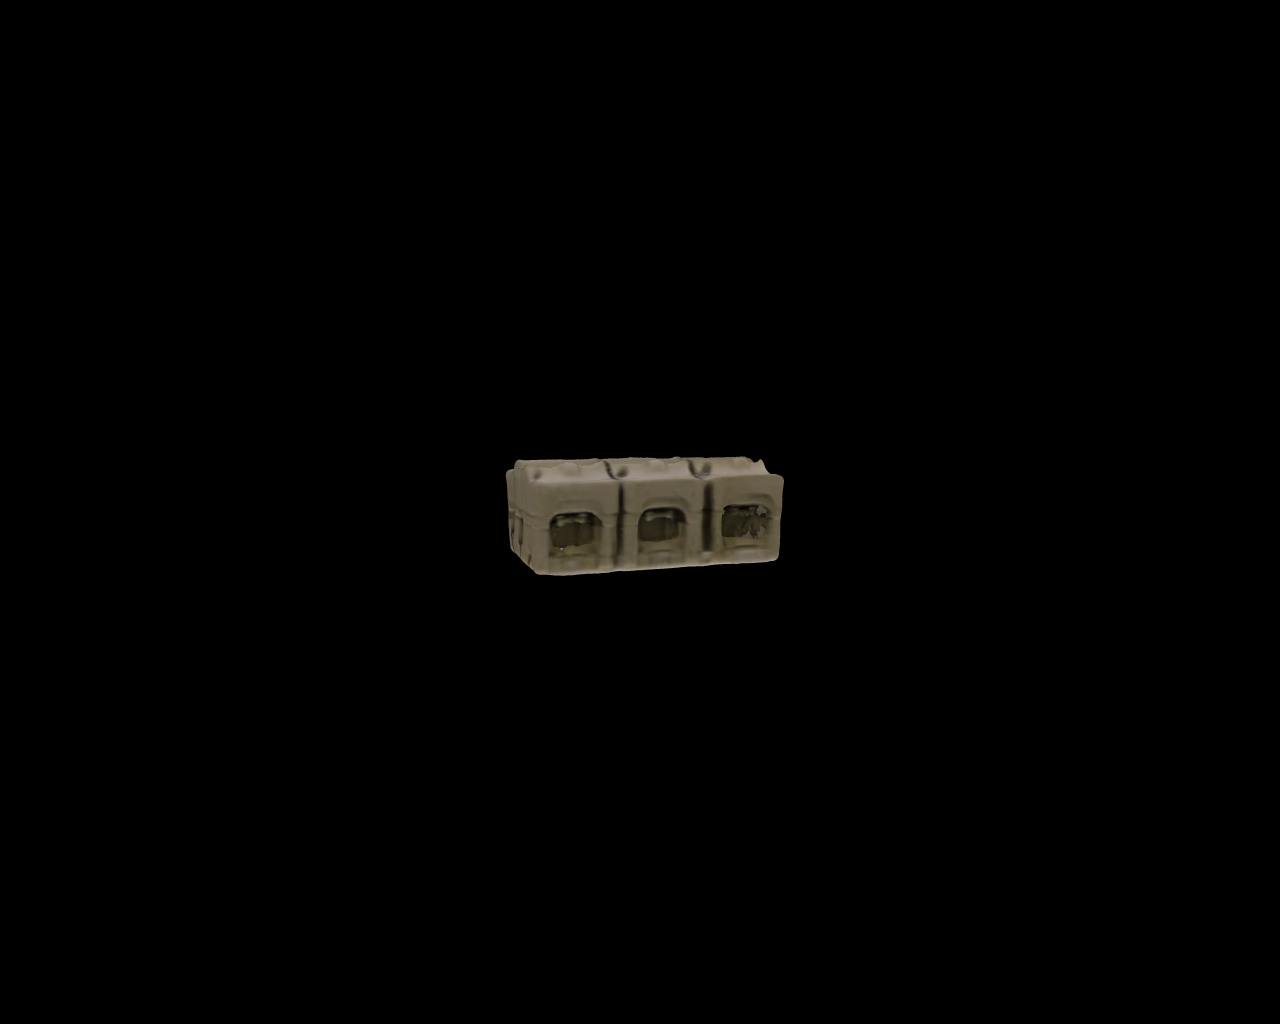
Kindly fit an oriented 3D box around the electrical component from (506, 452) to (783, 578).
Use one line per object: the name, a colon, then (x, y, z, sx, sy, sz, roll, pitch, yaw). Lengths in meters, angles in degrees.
electrical component: (0.001, -0.003, 0.650, 0.150, 0.061, 0.089, -2, 8, -18)
